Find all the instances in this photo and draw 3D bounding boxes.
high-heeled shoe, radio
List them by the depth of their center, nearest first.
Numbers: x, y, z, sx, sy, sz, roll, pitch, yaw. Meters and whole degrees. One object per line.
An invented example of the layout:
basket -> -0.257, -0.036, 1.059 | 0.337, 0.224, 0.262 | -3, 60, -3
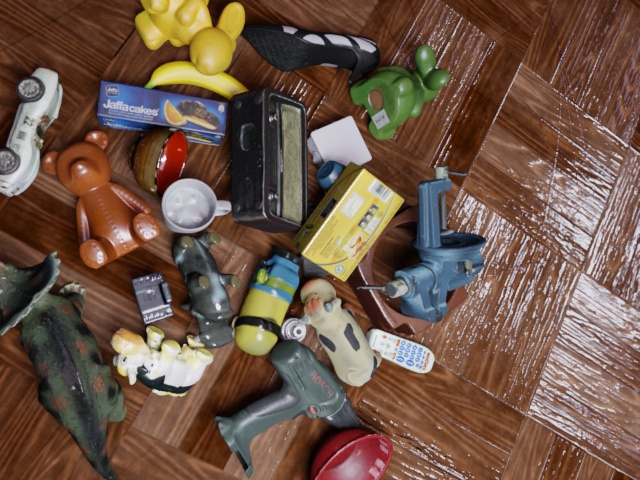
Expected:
radio -> -0.082, -0.130, 0.895 | 0.131, 0.073, 0.229 | 10, 76, -59
high-heeled shoe -> -0.008, -0.367, 0.989 | 0.249, 0.086, 0.145 | 25, 54, -5

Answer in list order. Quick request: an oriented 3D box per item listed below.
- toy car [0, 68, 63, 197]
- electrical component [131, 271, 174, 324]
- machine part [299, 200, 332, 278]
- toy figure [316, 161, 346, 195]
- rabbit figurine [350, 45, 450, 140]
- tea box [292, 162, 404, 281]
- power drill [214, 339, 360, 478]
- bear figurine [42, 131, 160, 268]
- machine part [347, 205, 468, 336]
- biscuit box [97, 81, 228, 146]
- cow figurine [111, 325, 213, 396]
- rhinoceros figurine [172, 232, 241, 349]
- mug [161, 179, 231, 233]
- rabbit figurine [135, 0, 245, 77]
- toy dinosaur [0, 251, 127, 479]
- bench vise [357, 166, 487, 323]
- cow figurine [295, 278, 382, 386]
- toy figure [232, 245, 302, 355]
toy car -> -0.440, -0.161, 0.811 | 0.056, 0.073, 0.201 | 15, 79, -15
electrical component -> -0.255, 0.089, 0.819 | 0.048, 0.119, 0.074 | -17, 92, -20
machine part -> -0.002, -0.003, 0.952 | 0.084, 0.039, 0.138 | -4, 84, 0
toy figure -> 0.056, -0.081, 0.948 | 0.154, 0.064, 0.058 | 36, 54, -38
rabbit figurine -> 0.165, -0.290, 1.003 | 0.170, 0.159, 0.121 | -30, 84, -34
tea box -> 0.045, -0.030, 0.881 | 0.098, 0.068, 0.169 | 36, 96, -24
power drill -> -0.052, 0.287, 0.870 | 0.207, 0.086, 0.231 | -30, 118, -10
bear figurine -> -0.333, -0.068, 0.809 | 0.120, 0.132, 0.195 | -27, 98, -14
machine part -> 0.158, 0.055, 0.979 | 0.201, 0.087, 0.201 | -31, 95, -19
biscuit box -> -0.258, -0.207, 0.885 | 0.203, 0.059, 0.062 | 6, 82, -17
cow figurine -> -0.250, 0.185, 0.806 | 0.167, 0.068, 0.098 | 26, 95, -47
rhinoceros figurine -> -0.186, 0.078, 0.851 | 0.073, 0.112, 0.190 | -9, 71, -47
mug -> -0.202, -0.050, 0.860 | 0.109, 0.107, 0.080 | -9, 87, -23
rabbit figurine -> -0.203, -0.340, 0.891 | 0.162, 0.122, 0.173 | -24, 70, -41
toy dinosaur -> -0.349, 0.175, 0.740 | 0.131, 0.192, 0.404 | -29, 92, -17
bench vise -> 0.184, 0.002, 0.875 | 0.224, 0.129, 0.240 | -10, 104, -27
cow figurine -> 0.026, 0.153, 0.893 | 0.085, 0.127, 0.195 | -28, 92, 11
toy figure -> -0.087, 0.100, 0.889 | 0.082, 0.089, 0.180 | 27, 79, -8
